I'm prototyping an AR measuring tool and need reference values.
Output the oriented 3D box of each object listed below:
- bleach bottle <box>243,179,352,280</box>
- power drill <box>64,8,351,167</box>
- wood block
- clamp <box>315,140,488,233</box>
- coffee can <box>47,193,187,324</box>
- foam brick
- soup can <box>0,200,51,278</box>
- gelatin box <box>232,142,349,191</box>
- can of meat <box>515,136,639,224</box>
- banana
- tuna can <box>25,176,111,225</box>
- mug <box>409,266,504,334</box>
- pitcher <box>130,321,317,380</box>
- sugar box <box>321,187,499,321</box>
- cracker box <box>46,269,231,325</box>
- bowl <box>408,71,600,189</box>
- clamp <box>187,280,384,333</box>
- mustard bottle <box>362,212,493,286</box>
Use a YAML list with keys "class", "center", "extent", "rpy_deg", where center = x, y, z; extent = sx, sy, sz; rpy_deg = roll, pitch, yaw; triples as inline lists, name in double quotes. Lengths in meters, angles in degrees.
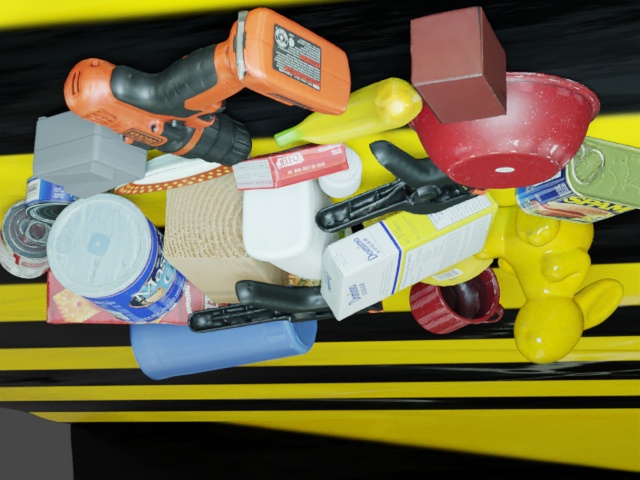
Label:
- class: "bleach bottle"
  center: [-0.007, 0.001, 1.101]
  extent: [0.068, 0.102, 0.250]
  rpy_deg: [-5, 163, 15]
- class: "power drill"
  center: [-0.071, -0.106, 0.813]
  extent: [0.188, 0.057, 0.184]
  rpy_deg: [-13, 162, 38]
- class: "wood block"
  center: [-0.094, 0.003, 1.138]
  extent: [0.091, 0.090, 0.206]
  rpy_deg: [-1, 164, 8]
- class: "clamp"
  center: [0.087, -0.056, 0.971]
  extent: [0.171, 0.039, 0.120]
  rpy_deg: [-12, 158, -28]
- class: "coffee can"
  center: [-0.201, 0.022, 1.077]
  extent: [0.103, 0.103, 0.140]
  rpy_deg: [-1, 165, 8]
- class: "foam brick"
  center: [0.099, -0.121, 0.755]
  extent: [0.051, 0.053, 0.078]
  rpy_deg: [-5, 162, 21]
- class: "soup can"
  center: [-0.322, 0.000, 1.186]
  extent: [0.068, 0.068, 0.102]
  rpy_deg: [7, 164, -18]
- class: "gelatin box"
  center: [-0.027, -0.065, 0.930]
  extent: [0.073, 0.030, 0.089]
  rpy_deg: [-15, -173, -25]
- class: "can of meat"
  center: [0.242, -0.052, 0.982]
  extent: [0.102, 0.057, 0.084]
  rpy_deg: [9, 165, -24]
- class: "banana"
  center: [0.035, -0.096, 0.823]
  extent: [0.069, 0.037, 0.198]
  rpy_deg: [-36, -168, -24]
- class: "tuna can"
  center: [-0.260, -0.040, 1.100]
  extent: [0.086, 0.034, 0.086]
  rpy_deg: [1, 164, 0]
- class: "mug"
  center: [0.174, 0.074, 1.334]
  extent: [0.117, 0.093, 0.082]
  rpy_deg: [23, 153, -17]
- class: "pitcher"
  center: [-0.136, 0.110, 1.479]
  extent: [0.243, 0.145, 0.149]
  rpy_deg: [-9, 174, 21]
- class: "sugar box"
  center: [0.086, 0.009, 1.058]
  extent: [0.176, 0.048, 0.093]
  rpy_deg: [-22, 152, -16]
- class: "cracker box"
  center: [-0.218, 0.065, 1.317]
  extent: [0.213, 0.072, 0.164]
  rpy_deg: [3, -177, -6]
- class: "bowl"
  center: [0.151, -0.082, 0.886]
  extent: [0.162, 0.055, 0.162]
  rpy_deg: [1, 164, 0]
- class: "clamp"
  center: [-0.024, 0.066, 1.134]
  extent: [0.209, 0.036, 0.165]
  rpy_deg: [-3, 167, -19]
- class: "mustard bottle"
  center: [0.106, 0.002, 1.171]
  extent: [0.096, 0.058, 0.191]
  rpy_deg: [-19, 155, 32]
